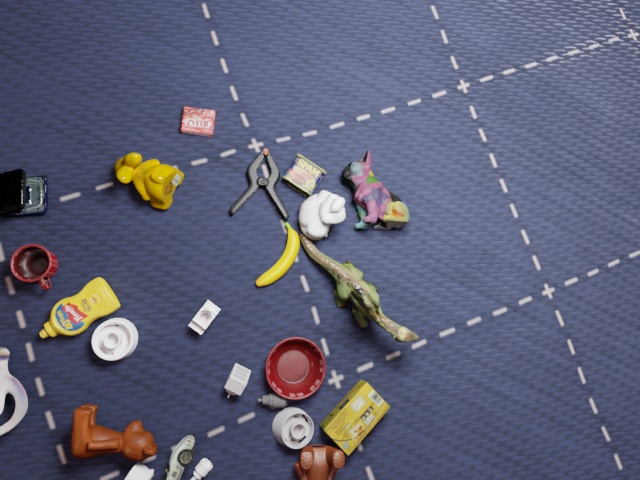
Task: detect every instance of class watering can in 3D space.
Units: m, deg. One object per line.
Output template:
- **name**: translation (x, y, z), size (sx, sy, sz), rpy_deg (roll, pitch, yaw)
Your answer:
- **watering can**: translation (-0.866, 0.356, 1.199), size (0.348, 0.103, 0.226), rpy_deg (3, 79, -10)

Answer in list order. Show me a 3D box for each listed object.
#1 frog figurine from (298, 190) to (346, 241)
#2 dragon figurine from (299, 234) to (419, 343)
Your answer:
- **frog figurine**: translation (0.004, -0.071, 1.419), size (0.122, 0.158, 0.139), rpy_deg (26, 78, -4)
- **dragon figurine**: translation (0.096, 0.129, 1.363), size (0.410, 0.242, 0.123), rpy_deg (44, 81, -3)
